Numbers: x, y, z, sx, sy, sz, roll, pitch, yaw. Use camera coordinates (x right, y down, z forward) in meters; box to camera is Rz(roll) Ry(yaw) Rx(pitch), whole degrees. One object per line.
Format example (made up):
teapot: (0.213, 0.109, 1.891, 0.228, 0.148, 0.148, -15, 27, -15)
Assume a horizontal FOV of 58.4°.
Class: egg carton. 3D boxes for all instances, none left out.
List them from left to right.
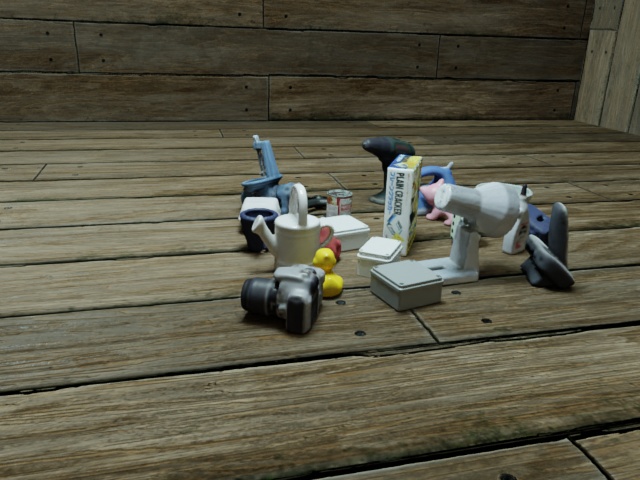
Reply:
egg carton: (-0.159, -0.068, 1.529, 0.107, 0.069, 0.150, 1, 20, -3)

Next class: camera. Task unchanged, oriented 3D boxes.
camera: (-0.068, 0.092, 1.059, 0.136, 0.101, 0.143, 6, 21, 11)

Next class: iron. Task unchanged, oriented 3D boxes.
iron: (0.303, -0.155, 1.708, 0.259, 0.141, 0.118, -10, 23, -30)

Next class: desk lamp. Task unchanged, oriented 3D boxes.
desk lamp: (0.316, -0.021, 1.242, 0.204, 0.214, 0.117, -6, 22, -20)

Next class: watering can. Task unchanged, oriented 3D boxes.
watering can: (-0.056, -0.024, 1.241, 0.173, 0.194, 0.100, -13, 25, -34)

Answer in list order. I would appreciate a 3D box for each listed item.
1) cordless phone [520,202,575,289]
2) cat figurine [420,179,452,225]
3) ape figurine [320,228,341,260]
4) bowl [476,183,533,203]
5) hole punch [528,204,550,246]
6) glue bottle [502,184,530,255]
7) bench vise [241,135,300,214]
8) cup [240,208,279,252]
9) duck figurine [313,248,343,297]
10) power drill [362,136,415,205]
cordless phone: (0.505, -0.001, 1.246, 0.094, 0.185, 0.147, 2, 20, 0)
cat figurine: (0.347, -0.114, 1.634, 0.127, 0.118, 0.067, 20, 27, 40)
ape figurine: (0.012, 0.005, 1.317, 0.078, 0.092, 0.076, 1, 20, -2)
bowl: (0.551, -0.119, 1.732, 0.167, 0.075, 0.167, 2, 20, 0)
hole punch: (0.565, -0.039, 1.493, 0.100, 0.091, 0.109, 18, 25, 36)
glue bottle: (0.489, -0.054, 1.406, 0.037, 0.173, 0.078, 21, 27, 41)
bench vise: (-0.130, -0.183, 1.626, 0.207, 0.220, 0.122, 7, 21, 14)
cup: (-0.143, -0.016, 1.354, 0.092, 0.095, 0.117, -1, 21, -9)
duck figurine: (0.010, 0.061, 1.172, 0.077, 0.086, 0.104, -3, 21, -12)
power drill: (0.208, -0.222, 1.783, 0.075, 0.208, 0.230, 20, 27, 40)
